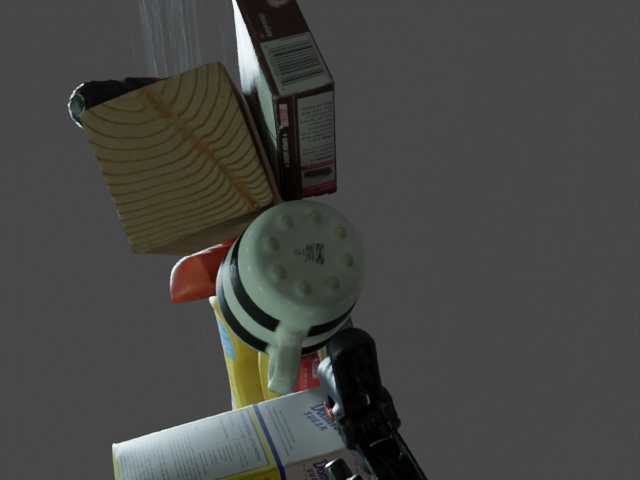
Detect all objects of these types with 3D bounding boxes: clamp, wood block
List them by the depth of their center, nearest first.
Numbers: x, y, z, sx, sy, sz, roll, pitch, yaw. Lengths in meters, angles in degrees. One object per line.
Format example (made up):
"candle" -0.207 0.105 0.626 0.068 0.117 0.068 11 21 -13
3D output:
"clamp" 0.032 0.114 0.626 0.171 0.039 0.120 101 150 -81
"wood block" -0.080 -0.046 0.713 0.206 0.090 0.091 63 -174 -88

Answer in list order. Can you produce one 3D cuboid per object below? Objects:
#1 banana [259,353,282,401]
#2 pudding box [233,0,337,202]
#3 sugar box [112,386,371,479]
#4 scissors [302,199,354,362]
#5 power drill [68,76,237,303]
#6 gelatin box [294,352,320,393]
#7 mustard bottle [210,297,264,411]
"banana" -0.028 0.166 0.966 0.069 0.037 0.198 -50 -54 -86
"pudding box" -0.022 -0.093 0.646 0.090 0.039 0.113 86 168 -50
"sugar box" -0.059 0.164 0.777 0.093 0.176 0.048 -124 24 -64
"scissors" -0.005 0.001 0.731 0.096 0.016 0.202 -146 44 -72
"power drill" -0.111 -0.046 0.876 0.057 0.184 0.188 -24 80 36
"gelatin box" -0.020 0.084 0.872 0.073 0.030 0.089 90 163 -45
"mustard bottle" -0.075 0.102 1.091 0.096 0.058 0.191 -120 19 -69
